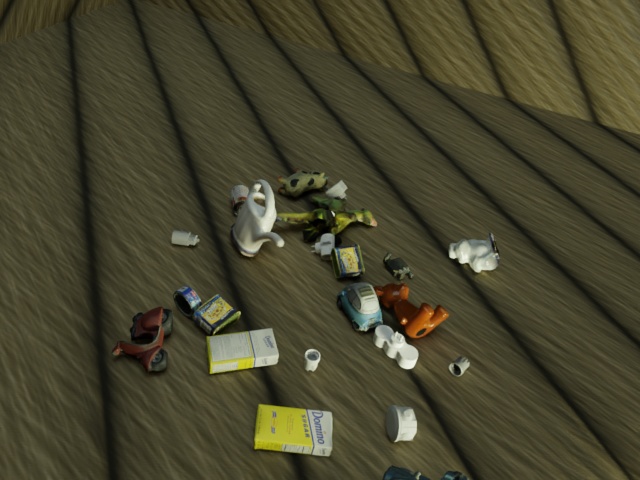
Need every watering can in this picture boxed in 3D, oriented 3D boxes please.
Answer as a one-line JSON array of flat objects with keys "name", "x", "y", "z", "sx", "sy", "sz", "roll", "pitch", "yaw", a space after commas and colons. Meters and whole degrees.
[{"name": "watering can", "x": -0.193, "y": -0.039, "z": 1.596, "sx": 0.103, "sy": 0.220, "sz": 0.356, "roll": 13, "pitch": 35, "yaw": -27}]

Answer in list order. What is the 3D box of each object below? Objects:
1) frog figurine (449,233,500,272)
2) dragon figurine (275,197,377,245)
[{"name": "frog figurine", "x": 0.526, "y": 0.052, "z": 1.757, "sx": 0.158, "sy": 0.120, "sz": 0.141, "roll": -19, "pitch": 44, "yaw": 21}, {"name": "dragon figurine", "x": 0.006, "y": -0.092, "z": 1.818, "sx": 0.410, "sy": 0.120, "sz": 0.247, "roll": 10, "pitch": 22, "yaw": -3}]
